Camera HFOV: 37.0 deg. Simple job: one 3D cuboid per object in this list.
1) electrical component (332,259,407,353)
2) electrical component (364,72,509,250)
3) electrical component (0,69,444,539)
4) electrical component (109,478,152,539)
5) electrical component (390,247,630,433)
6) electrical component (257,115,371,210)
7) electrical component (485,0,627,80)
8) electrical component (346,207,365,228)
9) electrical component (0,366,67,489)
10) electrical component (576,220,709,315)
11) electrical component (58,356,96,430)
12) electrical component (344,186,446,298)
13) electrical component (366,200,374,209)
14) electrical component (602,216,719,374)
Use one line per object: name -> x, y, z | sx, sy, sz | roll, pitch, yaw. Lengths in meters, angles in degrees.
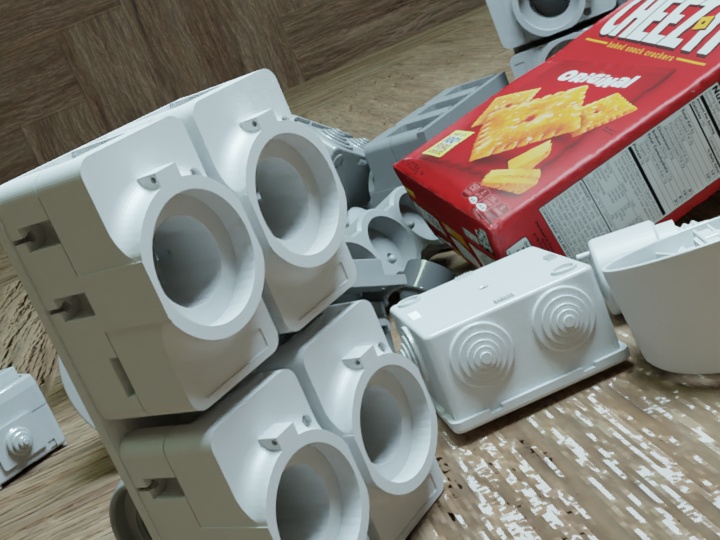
electrical component -> -0.043, 0.033, 0.555 | 0.121, 0.063, 0.079 | -3, -18, -35
electrical component -> 0.071, -0.083, 0.826 | 0.062, 0.089, 0.150 | -12, 18, 36
electrical component -> -0.041, 0.032, 0.398 | 0.060, 0.186, 0.105 | -11, 19, 38
electrical component -> -0.069, 0.098, 0.462 | 0.078, 0.058, 0.057 | -13, 15, 33
electrical component -> 0.067, 0.029, 0.517 | 0.100, 0.048, 0.100 | -23, 10, -6
electrical component -> -0.033, -0.060, 0.808 | 0.048, 0.099, 0.100 | 35, 13, 26
electrical component -> 0.200, -0.199, 0.813 | 0.186, 0.105, 0.060 | -19, 14, 19
electrical component -> -0.009, -0.013, 0.797 | 0.062, 0.048, 0.048 | -37, 8, 25
electrical component -> -0.242, 0.101, 0.697 | 0.096, 0.061, 0.062 | -6, 22, 47
electrical component -> 0.150, -0.006, 0.536 | 0.078, 0.040, 0.040 | -19, 15, 13
electrical component -> -0.117, 0.045, 0.632 | 0.108, 0.108, 0.060 | -24, 9, -3
electrical component -> 0.000, 0.000, 0.720 | 0.074, 0.052, 0.138 | -43, -1, 40
electrical component -> -0.001, -0.059, 0.905 | 0.108, 0.060, 0.108 | -21, 15, 6
electrical component -> 0.157, 0.000, 0.458 | 0.099, 0.064, 0.099 | -21, 15, 6
